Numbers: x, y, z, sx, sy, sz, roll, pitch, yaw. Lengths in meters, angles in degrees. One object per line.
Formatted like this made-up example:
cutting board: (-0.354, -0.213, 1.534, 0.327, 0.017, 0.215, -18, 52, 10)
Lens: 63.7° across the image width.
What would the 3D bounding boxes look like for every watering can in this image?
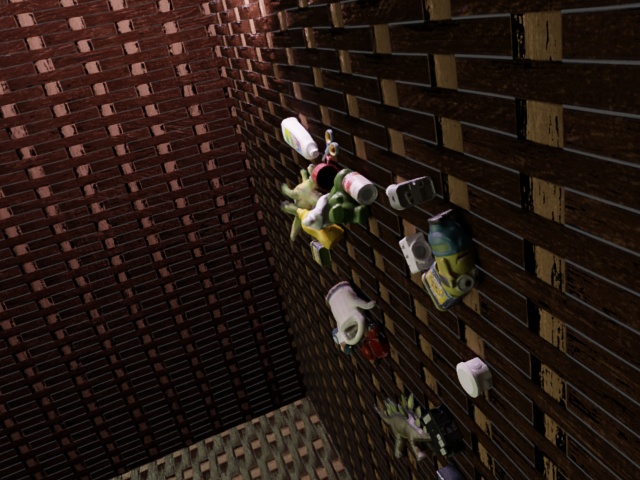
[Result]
watering can: (0.120, 0.253, 1.955, 0.229, 0.104, 0.339, 63, 150, 31)

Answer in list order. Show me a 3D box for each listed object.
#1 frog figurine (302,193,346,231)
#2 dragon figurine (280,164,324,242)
frog figurine: (0.006, -0.091, 1.817, 0.134, 0.160, 0.124, 103, 146, -63)
dragon figurine: (-0.037, -0.122, 2.005, 0.246, 0.123, 0.401, 34, 136, 41)
